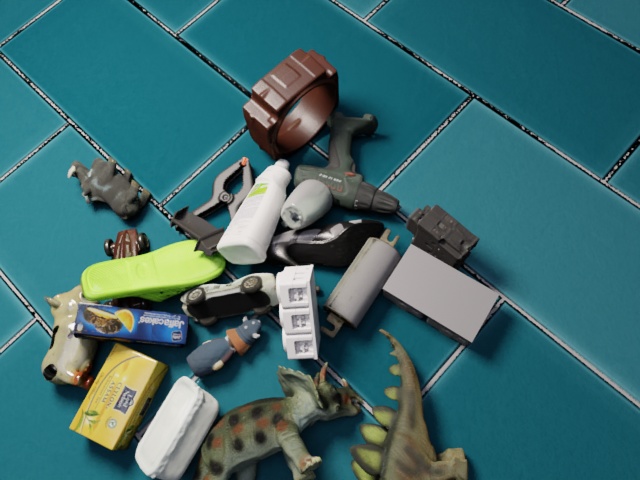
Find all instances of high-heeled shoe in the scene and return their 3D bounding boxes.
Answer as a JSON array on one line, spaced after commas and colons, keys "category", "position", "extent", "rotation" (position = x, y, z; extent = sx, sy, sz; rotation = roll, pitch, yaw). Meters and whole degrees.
[{"category": "high-heeled shoe", "position": [-0.002, -0.003, 1.101], "extent": [0.249, 0.086, 0.145], "rotation": [-21, 31, -25]}]

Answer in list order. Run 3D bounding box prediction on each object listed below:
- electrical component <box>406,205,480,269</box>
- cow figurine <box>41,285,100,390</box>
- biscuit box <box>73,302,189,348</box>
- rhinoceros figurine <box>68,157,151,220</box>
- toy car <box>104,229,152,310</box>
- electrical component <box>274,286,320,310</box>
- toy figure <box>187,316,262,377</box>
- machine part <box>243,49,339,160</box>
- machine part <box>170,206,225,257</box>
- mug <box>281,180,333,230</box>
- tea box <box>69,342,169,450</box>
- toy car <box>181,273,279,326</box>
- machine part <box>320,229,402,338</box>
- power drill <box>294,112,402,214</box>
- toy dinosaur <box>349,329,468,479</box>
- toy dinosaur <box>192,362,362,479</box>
[{"category": "electrical component", "position": [0.229, -0.005, 1.039], "extent": [0.134, 0.114, 0.058], "rotation": [41, 73, 18]}, {"category": "cow figurine", "position": [-0.485, 0.182, 1.048], "extent": [0.127, 0.085, 0.195], "rotation": [9, 71, 2]}, {"category": "biscuit box", "position": [-0.353, 0.162, 1.013], "extent": [0.203, 0.063, 0.059], "rotation": [9, 69, -18]}, {"category": "rhinoceros figurine", "position": [-0.461, -0.117, 1.169], "extent": [0.190, 0.073, 0.112], "rotation": [35, 86, 14]}, {"category": "toy car", "position": [-0.396, 0.068, 1.099], "extent": [0.089, 0.053, 0.202], "rotation": [-10, 70, 4]}, {"category": "electrical component", "position": [-0.047, 0.114, 1.066], "extent": [0.094, 0.021, 0.063], "rotation": [1, 69, 6]}, {"category": "toy figure", "position": [-0.178, 0.202, 1.026], "extent": [0.154, 0.057, 0.064], "rotation": [-29, 76, -12]}, {"category": "machine part", "position": [-0.054, -0.277, 1.122], "extent": [0.201, 0.201, 0.087], "rotation": [-43, 76, -12]}, {"category": "machine part", "position": [-0.244, -0.017, 1.084], "extent": [0.139, 0.039, 0.084], "rotation": [35, 43, 23]}, {"category": "mug", "position": [-0.041, -0.061, 1.072], "extent": [0.109, 0.107, 0.080], "rotation": [-32, 98, 32]}, {"category": "tea box", "position": [-0.371, 0.290, 1.001], "extent": [0.098, 0.068, 0.169], "rotation": [19, 71, 12]}, {"category": "toy car", "position": [-0.171, 0.113, 1.034], "extent": [0.202, 0.073, 0.056], "rotation": [-13, 34, 14]}, {"category": "machine part", "position": [0.083, 0.082, 1.038], "extent": [0.079, 0.079, 0.243], "rotation": [30, 74, 15]}, {"category": "power drill", "position": [0.071, -0.162, 1.139], "extent": [0.232, 0.086, 0.207], "rotation": [9, 77, 11]}, {"category": "toy dinosaur", "position": [0.147, 0.386, 0.904], "extent": [0.199, 0.105, 0.471], "rotation": [3, 65, 10]}, {"category": "toy dinosaur", "position": [-0.119, 0.351, 0.937], "extent": [0.405, 0.131, 0.192], "rotation": [-24, 56, 0]}]
